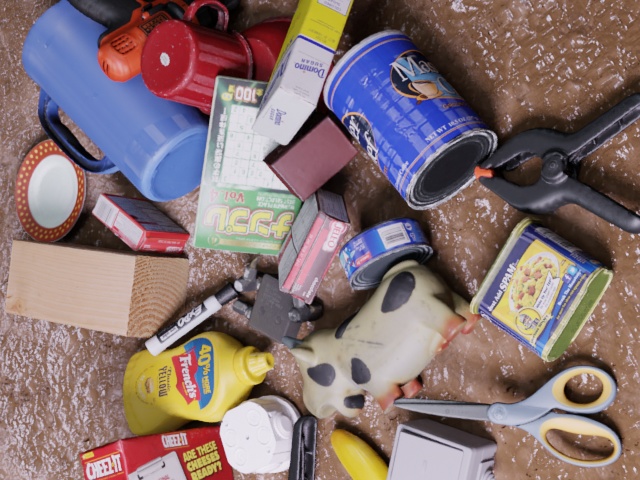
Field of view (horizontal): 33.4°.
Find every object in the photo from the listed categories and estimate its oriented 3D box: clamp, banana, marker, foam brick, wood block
[{"bbox_3d":[-0.020,0.289,1.071,0.210,0.036,0.165,-51,55,33],"label":"clamp"},{"bbox_3d":[0.062,0.272,1.030,0.070,0.037,0.198,-26,72,30],"label":"banana"},{"bbox_3d":[-0.137,0.085,1.168,0.121,0.020,0.020,-35,66,3],"label":"marker"},{"bbox_3d":[-0.009,-0.084,1.068,0.078,0.053,0.051,-42,105,-2],"label":"foam brick"},{"bbox_3d":[-0.260,0.054,1.239,0.206,0.090,0.091,6,90,36],"label":"wood block"},{"bbox_3d":[0.218,-0.053,0.939,0.172,0.039,0.120,-14,66,39],"label":"clamp"}]

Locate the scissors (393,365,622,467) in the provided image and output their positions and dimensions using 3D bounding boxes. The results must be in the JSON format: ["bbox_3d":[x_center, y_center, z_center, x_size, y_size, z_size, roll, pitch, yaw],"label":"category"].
[{"bbox_3d":[0.172,0.137,0.945,0.202,0.016,0.096,19,89,18],"label":"scissors"}]

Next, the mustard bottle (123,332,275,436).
[{"bbox_3d":[-0.128,0.151,1.158,0.192,0.058,0.096,-19,62,32],"label":"mustard bottle"}]

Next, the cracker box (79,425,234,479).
[{"bbox_3d":[-0.152,0.309,1.101,0.072,0.163,0.214,-22,75,30],"label":"cracker box"}]

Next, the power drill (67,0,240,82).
[{"bbox_3d":[-0.205,-0.274,1.170,0.188,0.184,0.057,43,151,18],"label":"power drill"}]

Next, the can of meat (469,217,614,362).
[{"bbox_3d":[0.195,0.044,0.940,0.084,0.057,0.102,37,107,29],"label":"can of meat"}]

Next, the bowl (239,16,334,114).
[{"bbox_3d":[-0.065,-0.164,1.138,0.162,0.055,0.162,-3,85,35],"label":"bowl"}]

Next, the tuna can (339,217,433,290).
[{"bbox_3d":[0.062,0.013,1.018,0.086,0.086,0.034,-35,67,28],"label":"tuna can"}]

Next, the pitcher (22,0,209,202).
[{"bbox_3d":[-0.225,-0.150,1.210,0.144,0.149,0.243,-33,64,-19],"label":"pitcher"}]

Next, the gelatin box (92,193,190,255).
[{"bbox_3d":[-0.204,-0.017,1.214,0.089,0.073,0.030,37,107,31],"label":"gelatin box"}]

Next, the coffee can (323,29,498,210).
[{"bbox_3d":[0.083,-0.113,1.000,0.103,0.102,0.140,-48,63,23],"label":"coffee can"}]

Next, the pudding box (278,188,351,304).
[{"bbox_3d":[-0.007,0.001,1.056,0.039,0.113,0.090,25,105,-12],"label":"pudding box"}]

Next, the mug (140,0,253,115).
[{"bbox_3d":[-0.126,-0.191,1.097,0.093,0.081,0.117,25,102,36],"label":"mug"}]

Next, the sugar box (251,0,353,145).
[{"bbox_3d":[-0.012,-0.189,1.041,0.093,0.048,0.176,-45,22,62],"label":"sugar box"}]
